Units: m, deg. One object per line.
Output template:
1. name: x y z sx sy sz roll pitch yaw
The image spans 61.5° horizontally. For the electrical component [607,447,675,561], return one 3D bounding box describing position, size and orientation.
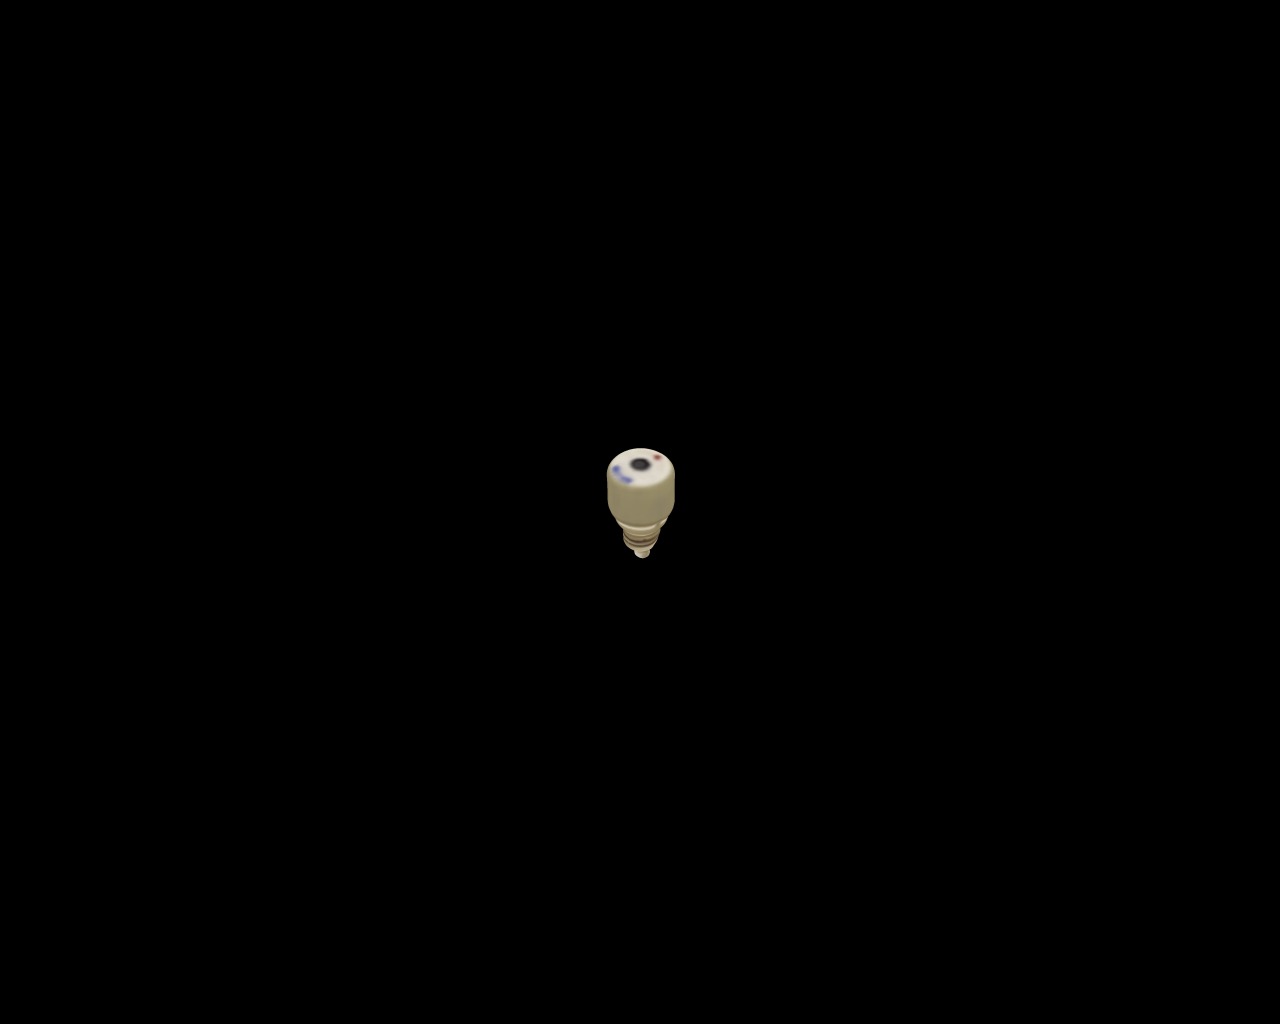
1. electrical component: 0.001 -0.003 0.650 0.040 0.078 0.040 0 41 0
